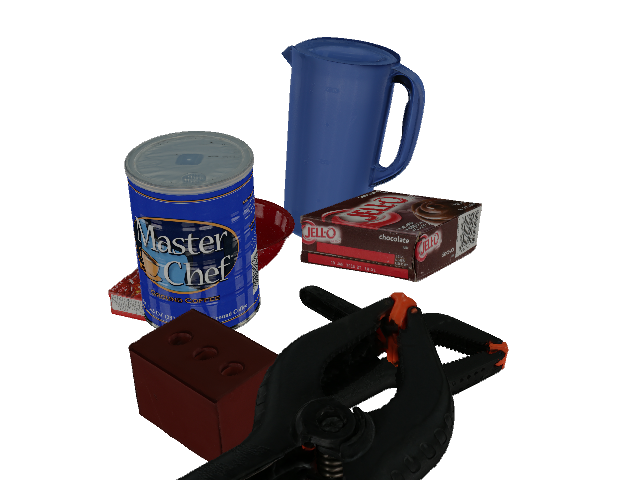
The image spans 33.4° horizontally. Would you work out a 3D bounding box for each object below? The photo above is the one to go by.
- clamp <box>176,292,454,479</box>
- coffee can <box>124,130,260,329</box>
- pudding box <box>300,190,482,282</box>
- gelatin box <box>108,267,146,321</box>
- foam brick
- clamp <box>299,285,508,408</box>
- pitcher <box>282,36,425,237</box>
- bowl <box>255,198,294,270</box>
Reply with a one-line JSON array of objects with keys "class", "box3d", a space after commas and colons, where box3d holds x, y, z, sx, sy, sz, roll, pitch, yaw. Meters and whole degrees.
[{"class": "clamp", "box3d": [0.011, 0.088, 0.403, 0.120, 0.039, 0.171, 27, 50, 20]}, {"class": "coffee can", "box3d": [-0.103, -0.006, 0.881, 0.103, 0.140, 0.103, -1, 31, 0]}, {"class": "pudding box", "box3d": [0.051, -0.006, 0.751, 0.090, 0.039, 0.113, 10, 14, 29]}, {"class": "gelatin box", "box3d": [-0.157, 0.048, 1.072, 0.073, 0.030, 0.089, 10, 30, 24]}, {"class": "foam brick", "box3d": [-0.065, 0.085, 0.617, 0.078, 0.051, 0.052, 24, 38, 36]}, {"class": "clamp", "box3d": [0.073, 0.117, 1.025, 0.210, 0.164, 0.036, 6, -43, 5]}, {"class": "pitcher", "box3d": [0.028, -0.122, 1.323, 0.144, 0.243, 0.149, -3, 25, -22]}, {"class": "bowl", "box3d": [-0.113, 0.002, 1.323, 0.162, 0.055, 0.162, 1, 27, -1]}]
